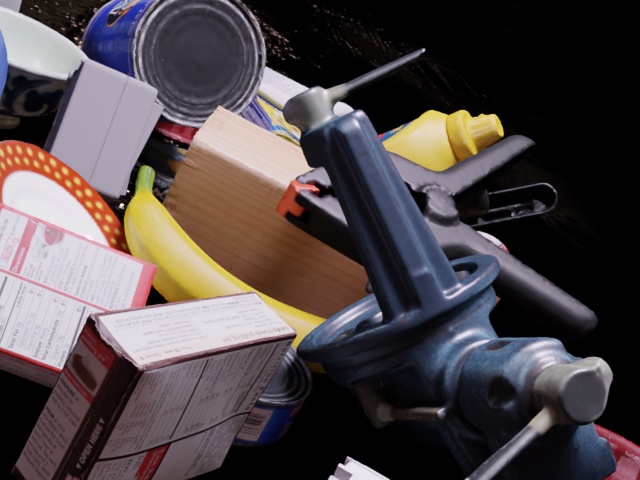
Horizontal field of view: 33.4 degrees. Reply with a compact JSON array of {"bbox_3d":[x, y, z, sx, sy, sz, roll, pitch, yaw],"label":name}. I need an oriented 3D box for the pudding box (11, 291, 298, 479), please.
[{"bbox_3d":[-0.071,0.072,0.483,0.039,0.090,0.113,39,23,24],"label":"pudding box"}]

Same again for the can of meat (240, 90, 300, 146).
[{"bbox_3d":[-0.037,-0.077,0.922,0.102,0.057,0.084,31,16,-39],"label":"can of meat"}]

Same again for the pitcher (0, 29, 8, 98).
[{"bbox_3d":[-0.240,-0.084,0.570,0.145,0.149,0.243,23,17,-17],"label":"pitcher"}]

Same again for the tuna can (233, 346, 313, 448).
[{"bbox_3d":[-0.049,0.075,0.588,0.086,0.034,0.086,25,20,-10],"label":"tuna can"}]

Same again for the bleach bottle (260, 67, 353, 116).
[{"bbox_3d":[-0.094,-0.160,1.063,0.251,0.068,0.102,32,19,17],"label":"bleach bottle"}]

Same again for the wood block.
[{"bbox_3d":[-0.005,0.001,0.743,0.206,0.091,0.090,27,21,-4],"label":"wood block"}]

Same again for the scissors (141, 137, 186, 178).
[{"bbox_3d":[-0.148,-0.075,0.846,0.201,0.016,0.096,25,18,-10],"label":"scissors"}]

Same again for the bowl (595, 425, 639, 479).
[{"bbox_3d":[0.170,0.171,0.611,0.162,0.055,0.162,25,20,-10],"label":"bowl"}]

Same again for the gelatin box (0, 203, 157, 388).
[{"bbox_3d":[-0.134,0.033,0.530,0.089,0.030,0.073,23,59,-19],"label":"gelatin box"}]

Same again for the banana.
[{"bbox_3d":[-0.052,0.031,0.657,0.198,0.037,0.069,39,60,2],"label":"banana"}]

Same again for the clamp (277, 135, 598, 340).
[{"bbox_3d":[0.074,-0.022,0.695,0.209,0.036,0.164,12,48,-18],"label":"clamp"}]

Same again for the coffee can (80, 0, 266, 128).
[{"bbox_3d":[-0.116,-0.140,0.820,0.102,0.103,0.140,17,0,-29],"label":"coffee can"}]

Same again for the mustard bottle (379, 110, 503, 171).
[{"bbox_3d":[0.049,-0.054,0.816,0.096,0.192,0.058,-17,88,-65],"label":"mustard bottle"}]

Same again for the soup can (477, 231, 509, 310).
[{"bbox_3d":[0.114,0.033,0.854,0.068,0.069,0.102,33,20,12],"label":"soup can"}]

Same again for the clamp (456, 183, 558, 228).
[{"bbox_3d":[0.099,-0.018,0.845,0.120,0.039,0.172,3,-11,-41],"label":"clamp"}]

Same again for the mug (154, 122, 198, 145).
[{"bbox_3d":[-0.106,-0.135,0.955,0.117,0.082,0.093,28,20,-1],"label":"mug"}]

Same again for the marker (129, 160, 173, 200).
[{"bbox_3d":[-0.118,-0.040,0.799,0.121,0.020,0.020,27,20,-5],"label":"marker"}]
